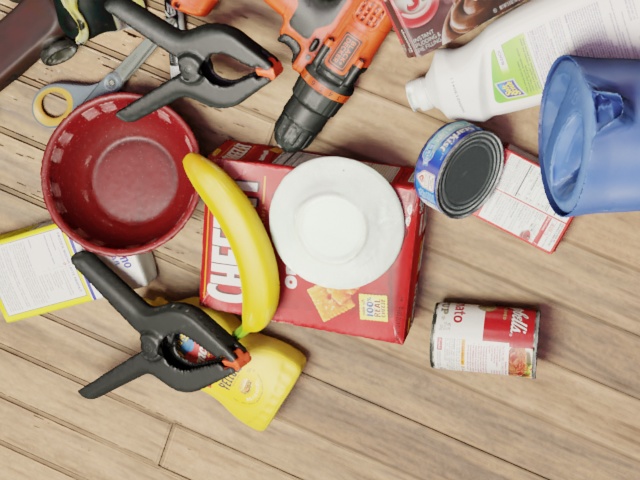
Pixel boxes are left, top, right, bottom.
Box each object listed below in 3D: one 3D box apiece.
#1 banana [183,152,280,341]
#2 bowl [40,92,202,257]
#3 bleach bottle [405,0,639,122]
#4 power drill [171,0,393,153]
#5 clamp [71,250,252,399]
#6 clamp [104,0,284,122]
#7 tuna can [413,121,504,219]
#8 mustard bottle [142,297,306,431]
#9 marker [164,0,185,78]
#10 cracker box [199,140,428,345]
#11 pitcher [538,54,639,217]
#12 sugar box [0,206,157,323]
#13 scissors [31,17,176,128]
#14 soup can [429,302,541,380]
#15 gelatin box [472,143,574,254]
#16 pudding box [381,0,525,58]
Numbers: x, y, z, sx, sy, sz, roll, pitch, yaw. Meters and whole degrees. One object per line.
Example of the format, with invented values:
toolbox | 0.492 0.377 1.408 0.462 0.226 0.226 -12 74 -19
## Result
banana | -0.078 0.009 1.014 0.070 0.037 0.198 -7 108 18
bowl | -0.190 -0.062 1.057 0.162 0.055 0.162 0 86 5
bleach bottle | 0.194 -0.172 0.945 0.251 0.068 0.102 -16 106 21
power drill | -0.042 -0.197 0.999 0.187 0.057 0.185 34 111 -3
clamp | -0.169 0.112 1.084 0.210 0.036 0.165 16 113 22
clamp | -0.122 -0.171 0.979 0.172 0.039 0.120 -3 121 15
tuna can | 0.126 -0.064 0.969 0.034 0.085 0.086 34 120 42
mustard bottle | -0.117 0.115 1.126 0.191 0.058 0.096 31 115 2
marker | -0.141 -0.216 1.035 0.020 0.020 0.121 2 109 13
cracker box | -0.007 0.001 1.051 0.214 0.072 0.164 10 111 11
pitcher | 0.310 -0.086 0.896 0.242 0.149 0.145 -1 123 -6
sugar box | -0.269 0.022 1.139 0.176 0.048 0.093 -15 104 15
scissors | -0.225 -0.164 1.070 0.096 0.016 0.202 35 118 4
soup can | 0.162 0.098 1.046 0.102 0.068 0.068 4 110 13
gelatin box | 0.198 -0.039 1.008 0.089 0.030 0.073 27 112 6
pudding box | 0.109 -0.224 0.937 0.113 0.039 0.090 -29 102 -7
